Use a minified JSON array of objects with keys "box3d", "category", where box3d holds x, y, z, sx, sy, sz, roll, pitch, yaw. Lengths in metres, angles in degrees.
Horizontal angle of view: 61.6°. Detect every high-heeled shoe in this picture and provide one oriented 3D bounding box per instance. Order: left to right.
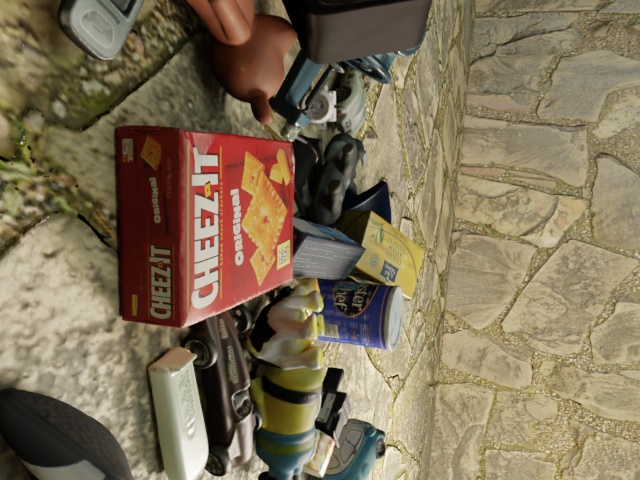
[{"box3d":[-0.186,0.219,0.381,0.145,0.086,0.248,-43,123,-19],"category":"high-heeled shoe"}]

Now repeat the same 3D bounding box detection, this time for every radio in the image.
[{"box3d":[0.017,-0.298,0.570,0.073,0.131,0.230,93,-20,-63],"category":"radio"}]

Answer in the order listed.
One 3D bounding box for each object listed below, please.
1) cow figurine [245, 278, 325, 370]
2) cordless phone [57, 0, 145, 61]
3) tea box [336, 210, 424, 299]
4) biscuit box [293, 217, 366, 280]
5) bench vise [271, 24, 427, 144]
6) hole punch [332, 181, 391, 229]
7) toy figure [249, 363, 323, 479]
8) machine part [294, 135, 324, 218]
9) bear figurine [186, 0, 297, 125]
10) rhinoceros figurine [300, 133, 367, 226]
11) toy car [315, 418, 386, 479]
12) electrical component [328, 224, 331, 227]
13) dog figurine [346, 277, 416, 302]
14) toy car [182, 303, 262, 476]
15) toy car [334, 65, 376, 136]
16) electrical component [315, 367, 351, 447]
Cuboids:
[{"box3d":[-0.042,0.102,0.696,0.167,0.098,0.068,-85,167,-70],"category":"cow figurine"},{"box3d":[-0.149,-0.223,0.337,0.146,0.089,0.184,45,56,-65],"category":"cordless phone"},{"box3d":[0.097,0.027,0.902,0.169,0.068,0.098,30,70,-43],"category":"tea box"},{"box3d":[-0.009,0.014,0.735,0.062,0.059,0.202,-58,155,9],"category":"biscuit box"},{"box3d":[0.006,-0.240,0.671,0.240,0.224,0.128,-57,156,9],"category":"bench vise"},{"box3d":[0.071,-0.041,0.959,0.116,0.092,0.142,-61,152,-42],"category":"hole punch"},{"box3d":[-0.040,0.231,0.704,0.082,0.089,0.180,-15,106,-78],"category":"toy figure"},{"box3d":[-0.035,-0.084,0.735,0.084,0.039,0.139,60,41,-43],"category":"machine part"},{"box3d":[-0.064,-0.216,0.500,0.195,0.132,0.120,54,10,-51],"category":"bear figurine"},{"box3d":[0.026,-0.101,0.842,0.111,0.073,0.190,72,30,-44],"category":"rhinoceros figurine"},{"box3d":[0.038,0.372,0.953,0.162,0.109,0.102,-47,115,-43],"category":"toy car"},{"box3d":[-0.002,-0.003,0.860,0.063,0.021,0.094,-13,107,-68],"category":"electrical component"},{"box3d":[0.096,0.045,1.036,0.190,0.121,0.172,24,46,-54],"category":"dog figurine"},{"box3d":[-0.099,0.160,0.588,0.089,0.053,0.201,-37,129,-59],"category":"toy car"},{"box3d":[0.062,-0.266,0.930,0.073,0.056,0.202,66,34,-52],"category":"toy car"},{"box3d":[0.010,0.268,0.873,0.119,0.075,0.047,-67,151,-47],"category":"electrical component"}]
